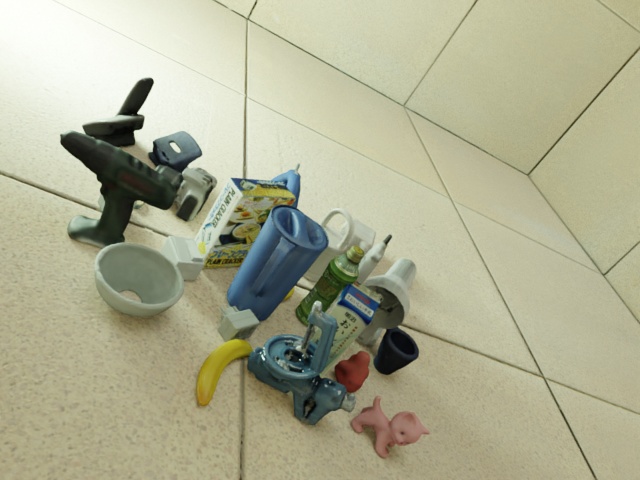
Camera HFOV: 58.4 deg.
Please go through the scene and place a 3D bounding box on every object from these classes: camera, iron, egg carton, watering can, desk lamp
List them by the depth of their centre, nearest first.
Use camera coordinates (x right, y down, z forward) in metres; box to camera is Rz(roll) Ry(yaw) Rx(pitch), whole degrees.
[{"bbox_3d":[0.141,0.145,1.340,0.118,0.213,0.203,38,28,4],"label":"desk lamp"},{"bbox_3d":[-0.329,-0.136,1.378,0.137,0.100,0.143,30,29,-9],"label":"camera"},{"bbox_3d":[0.014,0.007,1.434,0.101,0.194,0.173,40,29,9],"label":"watering can"},{"bbox_3d":[-0.097,-0.104,1.536,0.119,0.141,0.258,27,29,-15],"label":"iron"},{"bbox_3d":[0.106,-0.002,1.677,0.107,0.069,0.150,32,29,-6],"label":"egg carton"}]

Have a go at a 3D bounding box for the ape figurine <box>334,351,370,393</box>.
[{"bbox_3d":[0.076,0.270,1.210,0.078,0.092,0.076,28,29,-13],"label":"ape figurine"}]

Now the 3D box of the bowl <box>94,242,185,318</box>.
[{"bbox_3d":[-0.341,0.086,1.057,0.168,0.074,0.167,26,30,-16],"label":"bowl"}]

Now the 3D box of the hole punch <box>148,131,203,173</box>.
[{"bbox_3d":[-0.371,-0.223,1.473,0.108,0.091,0.101,48,31,22],"label":"hole punch"}]

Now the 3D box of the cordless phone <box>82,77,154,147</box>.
[{"bbox_3d":[-0.485,-0.324,1.403,0.094,0.185,0.148,38,28,4],"label":"cordless phone"}]

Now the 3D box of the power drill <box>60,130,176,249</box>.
[{"bbox_3d":[-0.408,-0.086,1.105,0.230,0.208,0.075,20,32,-27],"label":"power drill"}]

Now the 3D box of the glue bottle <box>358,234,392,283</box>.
[{"bbox_3d":[0.141,0.050,1.527,0.037,0.173,0.078,32,28,-5],"label":"glue bottle"}]

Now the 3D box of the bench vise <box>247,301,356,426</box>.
[{"bbox_3d":[-0.007,0.221,1.062,0.208,0.219,0.121,29,29,-11],"label":"bench vise"}]

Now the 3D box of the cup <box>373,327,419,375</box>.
[{"bbox_3d":[0.162,0.255,1.322,0.092,0.095,0.117,16,34,-31],"label":"cup"}]

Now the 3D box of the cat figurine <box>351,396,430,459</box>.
[{"bbox_3d":[0.144,0.360,1.122,0.127,0.117,0.067,42,29,11],"label":"cat figurine"}]

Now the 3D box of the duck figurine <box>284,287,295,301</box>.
[{"bbox_3d":[-0.082,0.085,1.325,0.077,0.086,0.105,41,29,10],"label":"duck figurine"}]
